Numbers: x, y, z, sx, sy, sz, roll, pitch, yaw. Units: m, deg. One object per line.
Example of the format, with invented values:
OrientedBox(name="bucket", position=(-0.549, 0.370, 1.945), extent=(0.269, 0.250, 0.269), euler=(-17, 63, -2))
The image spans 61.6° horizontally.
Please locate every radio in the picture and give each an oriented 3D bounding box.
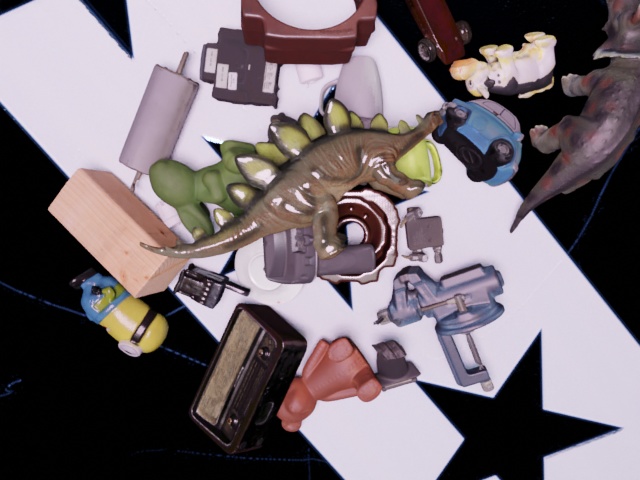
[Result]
OrientedBox(name="radio", position=(-0.122, 0.234, 0.911), extent=(0.131, 0.073, 0.229), euler=(31, 101, 36))

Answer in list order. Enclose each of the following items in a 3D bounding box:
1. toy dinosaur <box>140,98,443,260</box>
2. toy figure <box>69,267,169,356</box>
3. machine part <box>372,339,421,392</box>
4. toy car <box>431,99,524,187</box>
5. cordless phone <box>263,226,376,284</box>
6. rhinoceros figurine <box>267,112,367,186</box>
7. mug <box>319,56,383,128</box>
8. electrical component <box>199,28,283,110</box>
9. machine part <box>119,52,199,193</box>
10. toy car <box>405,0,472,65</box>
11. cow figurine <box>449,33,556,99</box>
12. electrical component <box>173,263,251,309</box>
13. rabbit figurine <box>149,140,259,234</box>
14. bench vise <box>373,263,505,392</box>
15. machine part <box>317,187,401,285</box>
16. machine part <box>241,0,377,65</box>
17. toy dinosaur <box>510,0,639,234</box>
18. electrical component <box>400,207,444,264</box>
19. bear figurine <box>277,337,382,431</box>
OrientedBox(name="toy dinosaur", position=(-0.018, -0.073, 0.767), extent=(0.471, 0.105, 0.198), euler=(-35, 93, -10))
OrientedBox(name="toy figure", position=(-0.342, 0.121, 0.922), extent=(0.089, 0.082, 0.180), euler=(-40, 94, 8))
OrientedBox(name="machine part", position=(0.128, 0.218, 0.927), extent=(0.084, 0.039, 0.138), euler=(-15, 138, 7))
OrientedBox(name="toy car", position=(0.266, -0.171, 0.875), extent=(0.162, 0.109, 0.103), euler=(45, 73, 5))
OrientedBox(name="cordless phone", position=(-0.002, -0.003, 0.858), extent=(0.184, 0.089, 0.146), euler=(-3, 94, -5))
OrientedBox(name="rhinoceros figurine", position=(-0.003, -0.142, 0.873), extent=(0.190, 0.112, 0.073), euler=(26, 115, 8))
OrientedBox(name="mug", position=(0.054, -0.239, 0.875), extent=(0.110, 0.080, 0.107), euler=(4, 86, 26))
OrientedBox(name="electrical component", position=(-0.127, -0.279, 0.875), extent=(0.134, 0.058, 0.114), euler=(10, 96, -1))
OrientedBox(name="machine part", position=(-0.263, -0.192, 0.878), extent=(0.079, 0.079, 0.243), euler=(23, 99, -3))
OrientedBox(name="toy car", position=(0.169, -0.376, 0.862), extent=(0.089, 0.053, 0.202), euler=(-32, 99, -16))
OrientedBox(name="cow figurine", position=(0.295, -0.267, 0.868), extent=(0.167, 0.068, 0.098), euler=(-17, 118, 0))
OrientedBox(name="electrical component", position=(-0.182, 0.084, 0.920), extent=(0.119, 0.075, 0.047), euler=(23, 97, -6))
OrientedBox(name="rabbit figurine", position=(-0.189, -0.087, 0.876), extent=(0.170, 0.121, 0.158), euler=(0, 120, -14))
OrientedBox(name="bench vise", position=(0.219, 0.151, 0.908), extent=(0.224, 0.129, 0.240), euler=(-22, 93, 6))
OrientedBox(name="machine part", position=(0.052, -0.009, 0.914), extent=(0.179, 0.056, 0.179), euler=(0, 99, 2))
OrientedBox(name="machine part", position=(-0.020, -0.371, 0.816), extent=(0.201, 0.087, 0.201), euler=(-1, 78, -8))
OrientedBox(name="toy dinosaur", position=(0.425, -0.179, 0.821), extent=(0.131, 0.192, 0.404), euler=(20, 97, -1))
OrientedBox(name="electrical component", position=(0.174, -0.007, 0.919), extent=(0.078, 0.045, 0.102), euler=(-2, 99, 2))
OrientedBox(name="bear figurine", position=(-0.008, 0.251, 0.918), extent=(0.196, 0.132, 0.120), euler=(-33, 91, -1))
